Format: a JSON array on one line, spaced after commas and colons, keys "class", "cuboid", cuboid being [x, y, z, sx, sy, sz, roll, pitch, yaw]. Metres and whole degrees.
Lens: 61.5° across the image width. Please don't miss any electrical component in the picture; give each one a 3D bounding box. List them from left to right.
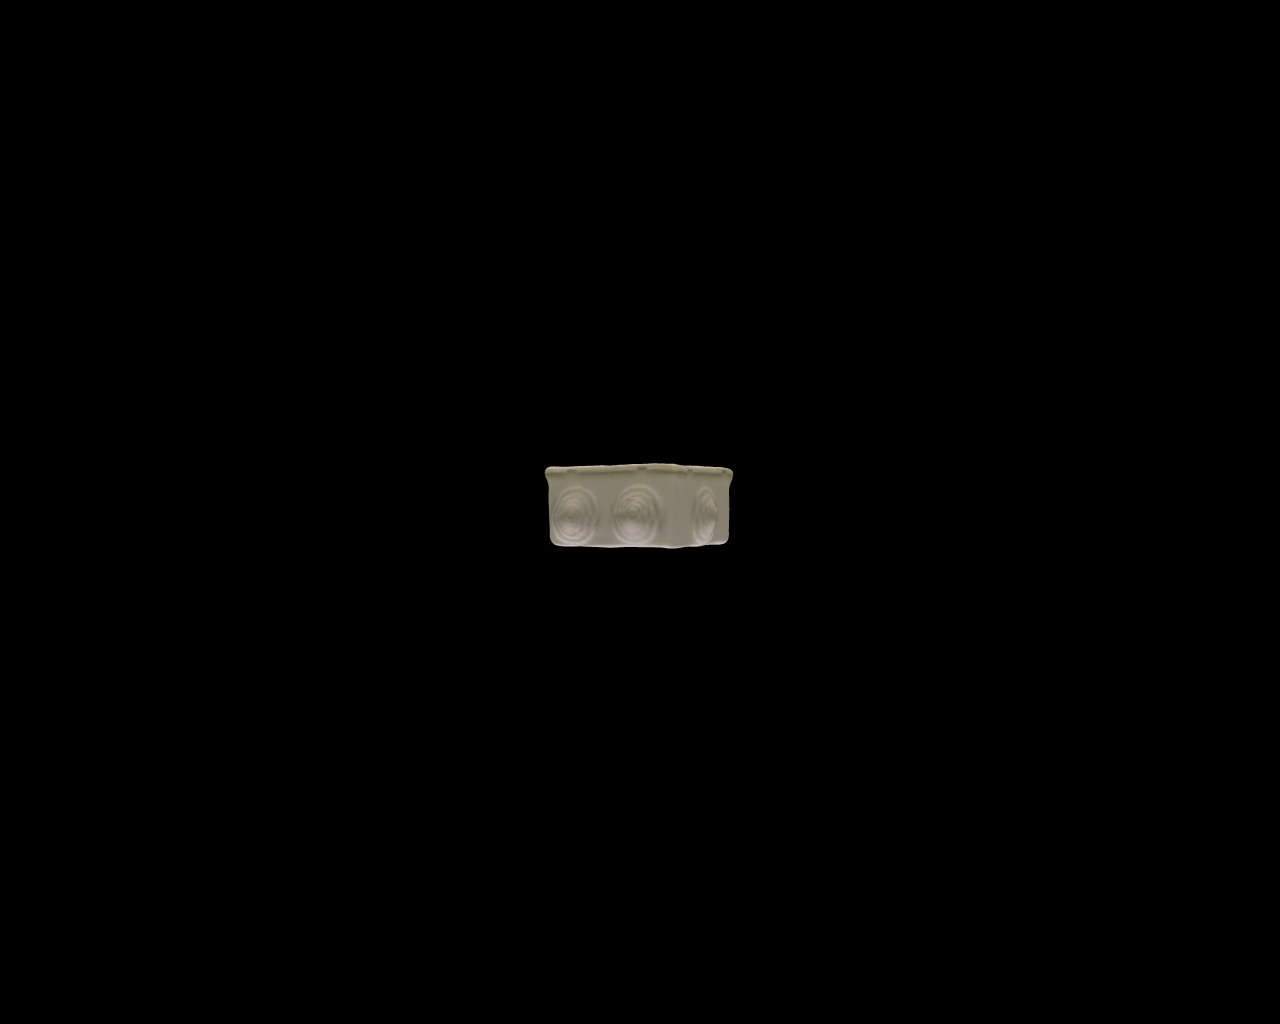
[{"class": "electrical component", "cuboid": [0.001, -0.003, 0.650, 0.100, 0.048, 0.100, 0, 0, 28]}]
